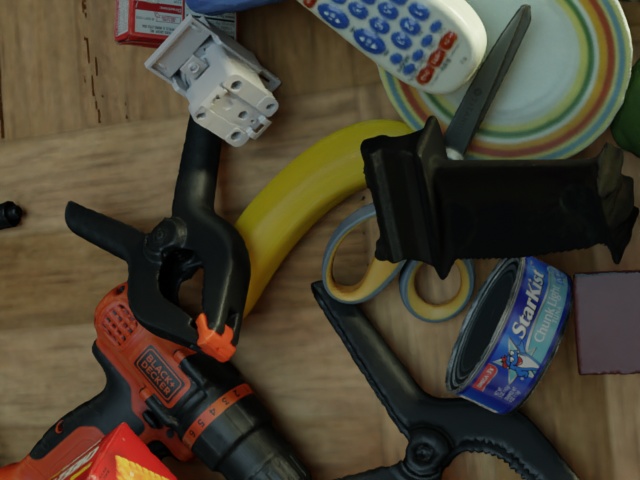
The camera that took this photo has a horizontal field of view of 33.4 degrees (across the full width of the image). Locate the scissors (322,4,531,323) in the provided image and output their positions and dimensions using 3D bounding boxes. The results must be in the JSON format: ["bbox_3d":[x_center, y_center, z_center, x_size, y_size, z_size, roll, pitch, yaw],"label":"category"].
[{"bbox_3d":[0.078,-0.025,0.580,0.096,0.016,0.202,35,121,-14],"label":"scissors"}]

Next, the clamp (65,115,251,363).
[{"bbox_3d":[-0.082,-0.005,0.645,0.120,0.039,0.172,-46,53,7],"label":"clamp"}]

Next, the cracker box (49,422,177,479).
[{"bbox_3d":[-0.108,0.238,0.620,0.164,0.072,0.213,-38,99,17],"label":"cracker box"}]

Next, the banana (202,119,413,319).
[{"bbox_3d":[-0.007,-0.016,0.639,0.198,0.037,0.070,-35,55,22],"label":"banana"}]

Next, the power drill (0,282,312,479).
[{"bbox_3d":[-0.115,0.147,0.676,0.188,0.057,0.184,-47,73,13],"label":"power drill"}]

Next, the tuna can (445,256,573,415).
[{"bbox_3d":[0.101,0.049,0.571,0.033,0.086,0.086,26,99,-2],"label":"tuna can"}]

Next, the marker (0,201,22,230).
[{"bbox_3d":[-0.263,-0.006,0.760,0.121,0.020,0.020,-14,83,21],"label":"marker"}]

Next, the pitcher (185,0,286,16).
[{"bbox_3d":[-0.049,-0.259,0.599,0.145,0.149,0.243,16,124,60],"label":"pitcher"}]

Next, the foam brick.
[{"bbox_3d":[0.163,0.042,0.551,0.053,0.078,0.051,-3,86,22],"label":"foam brick"}]

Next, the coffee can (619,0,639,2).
[{"bbox_3d":[0.162,-0.203,0.546,0.103,0.102,0.140,10,92,22],"label":"coffee can"}]

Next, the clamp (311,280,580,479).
[{"bbox_3d":[0.057,0.114,0.602,0.210,0.036,0.164,12,68,12],"label":"clamp"}]

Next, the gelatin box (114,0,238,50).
[{"bbox_3d":[-0.089,-0.163,0.665,0.030,0.073,0.089,1,90,59],"label":"gelatin box"}]
